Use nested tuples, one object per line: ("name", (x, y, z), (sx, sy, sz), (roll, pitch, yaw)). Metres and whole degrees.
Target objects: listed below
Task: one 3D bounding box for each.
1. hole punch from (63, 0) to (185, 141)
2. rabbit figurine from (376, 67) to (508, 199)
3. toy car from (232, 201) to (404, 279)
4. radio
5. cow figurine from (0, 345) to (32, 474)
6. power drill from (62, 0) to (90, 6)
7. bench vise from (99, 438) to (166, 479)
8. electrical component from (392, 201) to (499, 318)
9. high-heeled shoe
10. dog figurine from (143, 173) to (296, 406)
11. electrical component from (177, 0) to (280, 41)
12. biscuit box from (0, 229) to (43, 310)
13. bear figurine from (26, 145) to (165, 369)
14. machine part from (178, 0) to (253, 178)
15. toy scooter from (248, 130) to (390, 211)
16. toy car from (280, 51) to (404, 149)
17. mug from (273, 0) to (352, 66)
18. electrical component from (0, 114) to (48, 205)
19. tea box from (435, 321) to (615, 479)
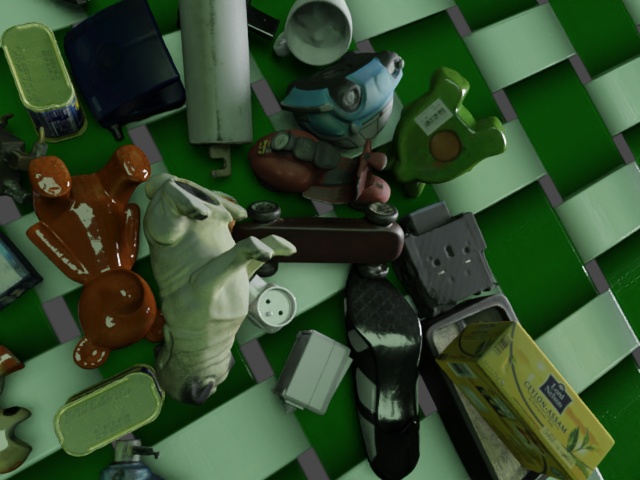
("hole punch", (-0.223, -0.200, 0.613), (0.116, 0.092, 0.142), (-24, 91, -15))
("rabbit figurine", (0.148, -0.127, 0.686), (0.121, 0.170, 0.159), (38, 113, -5))
("toy car", (-0.001, -0.002, 0.636), (0.202, 0.053, 0.089), (1, 121, -5))
("radio", (0.214, 0.190, 0.675), (0.131, 0.073, 0.229), (-24, 88, -18))
("cow figurine", (-0.354, 0.146, 0.511), (0.195, 0.085, 0.127), (48, 65, -6))
("power drill", (-0.396, -0.307, 0.567), (0.232, 0.086, 0.207), (44, 60, -1))
("bench vise", (-0.241, 0.301, 0.495), (0.240, 0.129, 0.223), (6, 80, -23))
("electrical component", (0.155, 0.021, 0.698), (0.115, 0.058, 0.134), (-22, 87, -21))
("high-heeled shoe", (0.069, 0.158, 0.659), (0.086, 0.145, 0.249), (-2, 52, -14))
("dog figurine", (-0.139, 0.050, 0.538), (0.172, 0.121, 0.190), (37, 100, 21))
("electrical component", (-0.113, -0.284, 0.680), (0.119, 0.048, 0.075), (19, 76, -13))
("biscuit box", (-0.377, -0.021, 0.545), (0.059, 0.063, 0.202), (-40, 92, -18))
("bear figurine", (-0.220, 0.021, 0.551), (0.120, 0.132, 0.196), (-15, 77, -38))
("machine part", (-0.119, -0.195, 0.621), (0.079, 0.079, 0.243), (-6, 101, -18))
("toy scooter", (0.009, -0.087, 0.634), (0.184, 0.135, 0.075), (17, 77, -12))
("toy car", (0.037, -0.171, 0.681), (0.162, 0.109, 0.102), (-38, 127, -28))
("mug", (-0.007, -0.276, 0.692), (0.080, 0.110, 0.107), (47, 32, -29))
("electrical component", (-0.330, -0.090, 0.566), (0.102, 0.045, 0.078), (23, 114, 24))
("tea box", (0.221, 0.174, 0.591), (0.068, 0.098, 0.169), (-41, 94, -19))
